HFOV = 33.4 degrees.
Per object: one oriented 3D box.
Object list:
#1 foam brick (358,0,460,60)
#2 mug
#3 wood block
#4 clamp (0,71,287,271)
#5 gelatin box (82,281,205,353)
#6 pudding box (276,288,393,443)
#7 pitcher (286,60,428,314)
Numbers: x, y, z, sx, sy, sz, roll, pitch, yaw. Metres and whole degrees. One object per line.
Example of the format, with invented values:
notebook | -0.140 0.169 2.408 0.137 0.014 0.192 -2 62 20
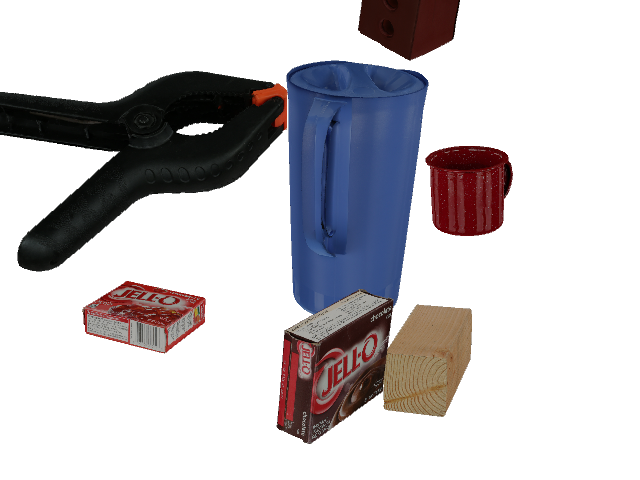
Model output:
foam brick | 0.065 -0.177 0.750 0.053 0.078 0.051 35 50 28
mug | 0.176 -0.059 1.222 0.117 0.081 0.093 -21 27 -36
wood block | 0.161 0.172 1.573 0.091 0.090 0.205 4 17 17
clamp | -0.104 -0.058 0.582 0.171 0.120 0.039 -24 -27 -23
gelatin box | -0.162 0.068 0.984 0.089 0.030 0.073 11 22 21
pudding box | 0.013 0.099 0.864 0.039 0.090 0.113 19 27 28
pitcher | 0.025 -0.044 1.036 0.149 0.243 0.145 -8 25 -23
